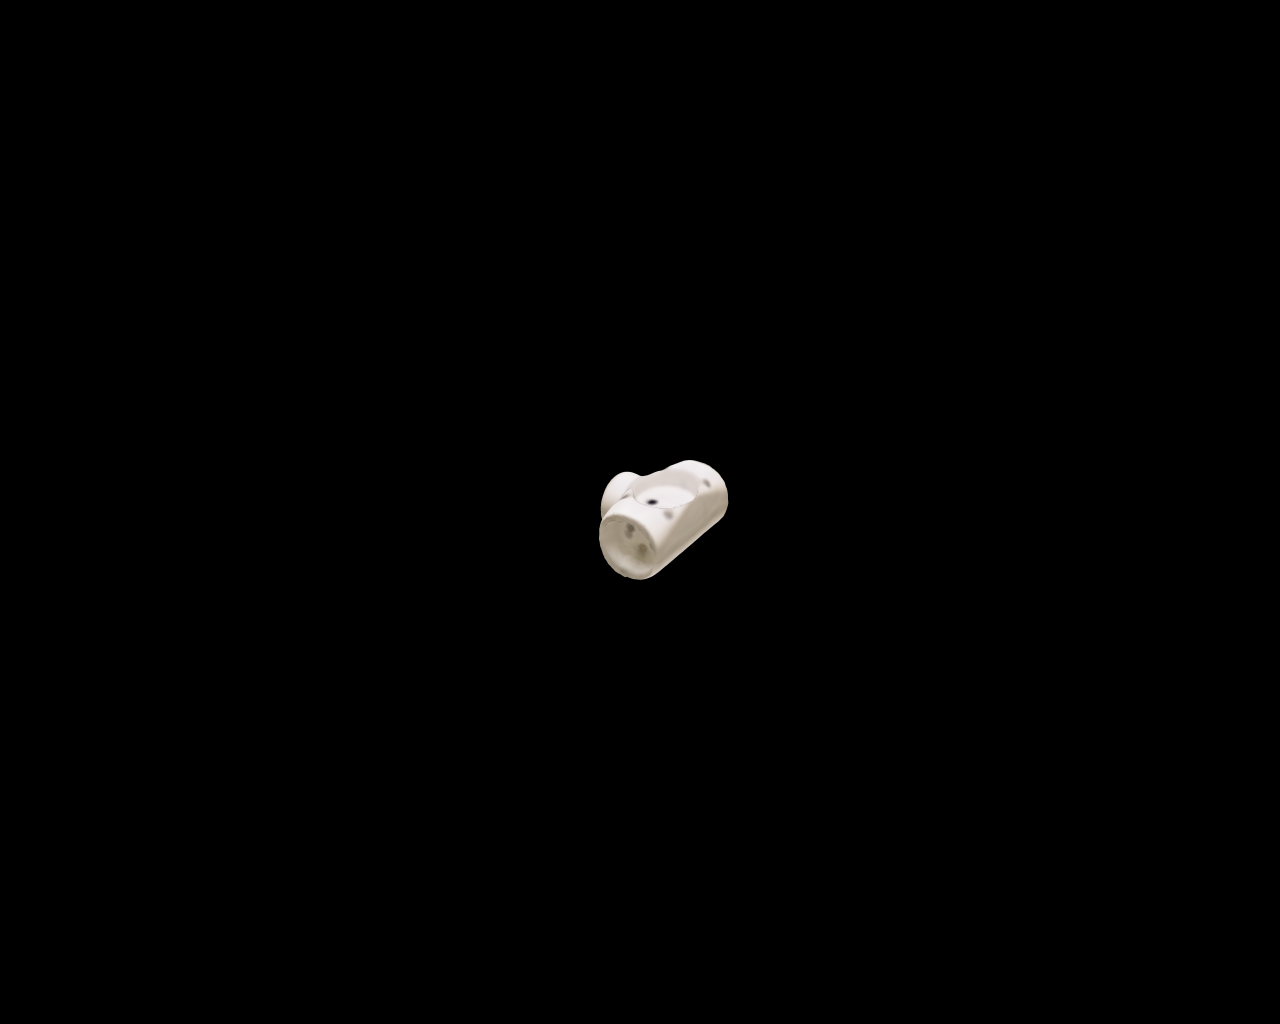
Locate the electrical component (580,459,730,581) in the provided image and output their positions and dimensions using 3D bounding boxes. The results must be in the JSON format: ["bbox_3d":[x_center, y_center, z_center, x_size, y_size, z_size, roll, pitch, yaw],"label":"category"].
[{"bbox_3d":[0.001,-0.003,0.650,0.079,0.044,0.077,22,40,30],"label":"electrical component"}]
